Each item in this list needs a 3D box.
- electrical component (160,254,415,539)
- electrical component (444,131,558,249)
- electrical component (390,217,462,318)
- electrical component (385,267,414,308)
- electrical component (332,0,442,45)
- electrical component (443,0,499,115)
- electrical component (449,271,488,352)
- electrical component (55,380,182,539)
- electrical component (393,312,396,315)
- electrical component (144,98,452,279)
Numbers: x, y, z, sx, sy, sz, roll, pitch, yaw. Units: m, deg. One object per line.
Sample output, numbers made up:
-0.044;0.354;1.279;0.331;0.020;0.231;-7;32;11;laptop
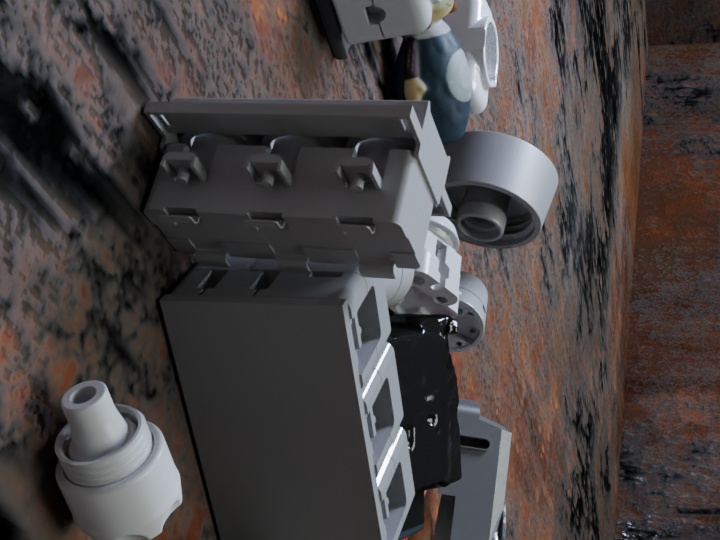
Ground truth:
-0.029;0.065;0.527;0.061;0.089;0.150;-59;145;-56;electrical component
0.106;-0.059;0.897;0.108;0.108;0.060;63;39;-54;electrical component
0.041;-0.006;0.772;0.078;0.058;0.057;36;49;-35;electrical component
0.000;0.000;0.666;0.047;0.055;0.055;-10;101;-67;electrical component
0.017;-0.191;0.673;0.053;0.059;0.095;68;19;-49;electrical component
0.078;-0.176;0.875;0.054;0.059;0.095;35;58;-68;electrical component
0.080;0.033;0.901;0.047;0.055;0.055;-68;152;-54;electrical component
-0.095;0.071;0.409;0.043;0.043;0.062;-64;147;-51;electrical component
0.048;0.004;0.826;0.044;0.044;0.065;37;52;-67;electrical component
-0.029;-0.037;0.475;0.078;0.121;0.063;60;39;-57;electrical component
